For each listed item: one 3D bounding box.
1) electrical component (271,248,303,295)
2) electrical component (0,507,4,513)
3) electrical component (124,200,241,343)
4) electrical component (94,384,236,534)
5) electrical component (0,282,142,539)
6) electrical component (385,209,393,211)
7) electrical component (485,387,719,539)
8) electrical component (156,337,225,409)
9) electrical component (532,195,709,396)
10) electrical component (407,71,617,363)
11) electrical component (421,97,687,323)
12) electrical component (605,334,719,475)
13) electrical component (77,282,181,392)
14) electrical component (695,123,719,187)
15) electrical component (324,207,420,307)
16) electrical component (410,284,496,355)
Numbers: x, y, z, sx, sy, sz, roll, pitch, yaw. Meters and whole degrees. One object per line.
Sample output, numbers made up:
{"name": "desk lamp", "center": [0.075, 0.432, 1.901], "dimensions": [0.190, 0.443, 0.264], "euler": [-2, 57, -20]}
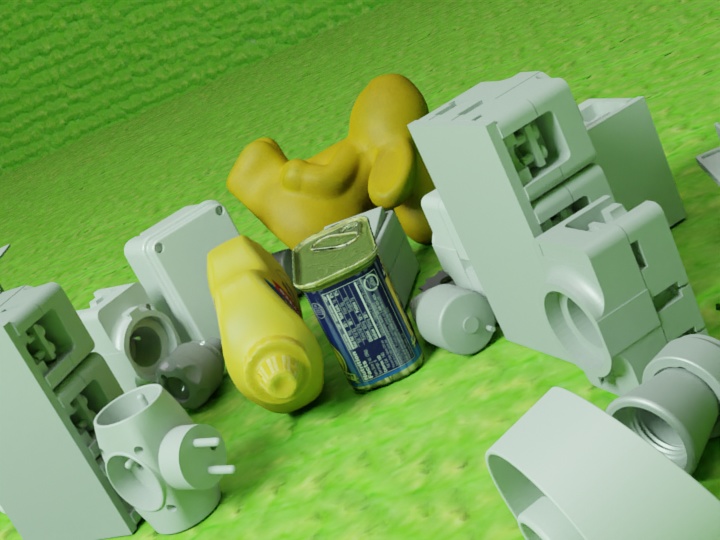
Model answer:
{"name": "electrical component", "center": [-0.080, 0.008, 0.921], "dimensions": [0.078, 0.040, 0.040], "euler": [-15, 21, 29]}
{"name": "electrical component", "center": [-0.235, 0.137, 0.766], "dimensions": [0.065, 0.044, 0.044], "euler": [-32, 18, -33]}
{"name": "electrical component", "center": [-0.125, 0.009, 0.862], "dimensions": [0.078, 0.113, 0.057], "euler": [-35, 17, -28]}
{"name": "electrical component", "center": [-0.104, 0.108, 0.615], "dimensions": [0.079, 0.077, 0.044], "euler": [-10, 23, 38]}
{"name": "electrical component", "center": [-0.193, 0.090, 0.663], "dimensions": [0.089, 0.150, 0.061], "euler": [-15, 22, 29]}
{"name": "electrical component", "center": [0.021, -0.084, 1.009], "dimensions": [0.061, 0.061, 0.096], "euler": [-38, 22, -33]}
{"name": "electrical component", "center": [0.094, 0.087, 0.387], "dimensions": [0.064, 0.099, 0.099], "euler": [-36, 20, -10]}
{"name": "electrical component", "center": [-0.120, 0.072, 0.791], "dimensions": [0.043, 0.043, 0.062], "euler": [-15, 19, 29]}
{"name": "electrical component", "center": [0.129, 0.016, 0.541], "dimensions": [0.056, 0.089, 0.050], "euler": [-31, 19, -16]}
{"name": "electrical component", "center": [0.101, -0.030, 0.609], "dimensions": [0.062, 0.150, 0.089], "euler": [-33, 19, -17]}
{"name": "electrical component", "center": [0.126, -0.041, 0.705], "dimensions": [0.150, 0.089, 0.062], "euler": [-31, 19, -17]}
{"name": "electrical component", "center": [0.142, 0.060, 0.477], "dimensions": [0.055, 0.045, 0.045], "euler": [-37, 21, -34]}
{"name": "electrical component", "center": [-0.176, 0.060, 0.821], "dimensions": [0.056, 0.089, 0.050], "euler": [-10, 24, 40]}
{"name": "electrical component", "center": [0.249, -0.050, 0.611], "dimensions": [0.079, 0.063, 0.121], "euler": [-22, 18, 10]}
{"name": "electrical component", "center": [0.000, 0.000, 0.803], "dimensions": [0.062, 0.061, 0.096], "euler": [-19, 19, 19]}
{"name": "electrical component", "center": [0.054, 0.029, 0.686], "dimensions": [0.040, 0.040, 0.078], "euler": [-31, 18, -16]}
